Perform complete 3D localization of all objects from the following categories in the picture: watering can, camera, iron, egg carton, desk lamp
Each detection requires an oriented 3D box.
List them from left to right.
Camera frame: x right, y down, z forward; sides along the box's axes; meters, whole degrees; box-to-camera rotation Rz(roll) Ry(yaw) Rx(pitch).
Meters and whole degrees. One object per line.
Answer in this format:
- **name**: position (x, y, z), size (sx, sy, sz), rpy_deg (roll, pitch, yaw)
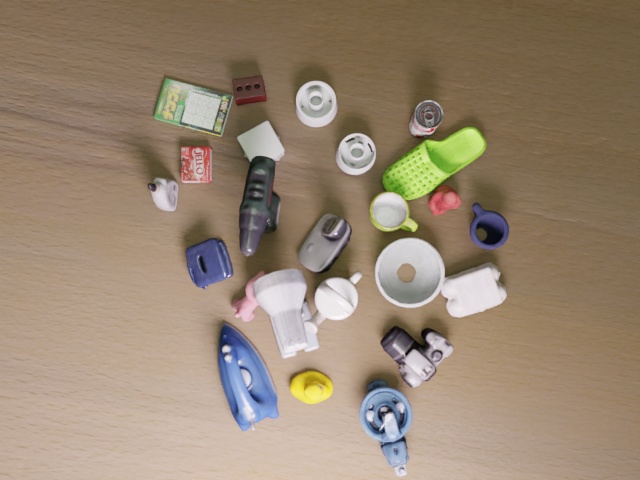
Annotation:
- **iron**: position (-0.188, 0.318, 1.335), size (0.118, 0.141, 0.258), rpy_deg (-23, 86, -1)
- **desk lamp**: position (-0.070, 0.172, 1.310), size (0.118, 0.213, 0.203), rpy_deg (-17, 86, -1)
- **watering can**: position (0.034, 0.142, 1.321), size (0.101, 0.194, 0.173), rpy_deg (21, 86, 2)
- **camera**: position (0.223, 0.259, 1.360), size (0.137, 0.101, 0.143), rpy_deg (43, 87, 3)
- **egg carton**: position (0.371, 0.123, 1.385), size (0.150, 0.069, 0.107), rpy_deg (-20, 86, -1)

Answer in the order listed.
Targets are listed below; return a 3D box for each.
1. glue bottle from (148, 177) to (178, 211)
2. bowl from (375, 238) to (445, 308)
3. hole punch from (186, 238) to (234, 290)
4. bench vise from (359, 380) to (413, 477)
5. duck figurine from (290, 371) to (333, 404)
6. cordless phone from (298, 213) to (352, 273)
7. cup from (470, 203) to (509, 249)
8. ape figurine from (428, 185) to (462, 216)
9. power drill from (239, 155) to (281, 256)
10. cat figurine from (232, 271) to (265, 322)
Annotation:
- **glue bottle**: position (-0.375, -0.115, 1.351), size (0.037, 0.173, 0.078), rpy_deg (6, 86, 1)
- **bowl**: position (0.213, 0.080, 1.386), size (0.167, 0.074, 0.167), rpy_deg (0, 86, 0)
- **hole punch**: position (-0.270, 0.058, 1.379), size (0.101, 0.091, 0.109), rpy_deg (-19, 86, -1)
- **bench vise**: position (0.170, 0.427, 1.288), size (0.121, 0.219, 0.207), rpy_deg (-33, 86, -2)
- **duck figurine**: position (-0.021, 0.356, 1.360), size (0.104, 0.086, 0.077), rpy_deg (6, 86, 1)
- **cordless phone**: position (0.012, 0.005, 1.336), size (0.094, 0.185, 0.148), rpy_deg (31, 87, 3)
- **cup**: position (0.391, -0.032, 1.383), size (0.091, 0.095, 0.118), rpy_deg (-29, 86, -2)
- **ape figurine**: position (0.307, -0.099, 1.390), size (0.078, 0.092, 0.076), rpy_deg (12, 86, 1)
- **power drill**: position (-0.140, -0.072, 1.330), size (0.075, 0.208, 0.230), rpy_deg (6, 86, 1)
- **cat figurine**: position (-0.158, 0.135, 1.360), size (0.067, 0.117, 0.128), rpy_deg (42, 87, 3)
